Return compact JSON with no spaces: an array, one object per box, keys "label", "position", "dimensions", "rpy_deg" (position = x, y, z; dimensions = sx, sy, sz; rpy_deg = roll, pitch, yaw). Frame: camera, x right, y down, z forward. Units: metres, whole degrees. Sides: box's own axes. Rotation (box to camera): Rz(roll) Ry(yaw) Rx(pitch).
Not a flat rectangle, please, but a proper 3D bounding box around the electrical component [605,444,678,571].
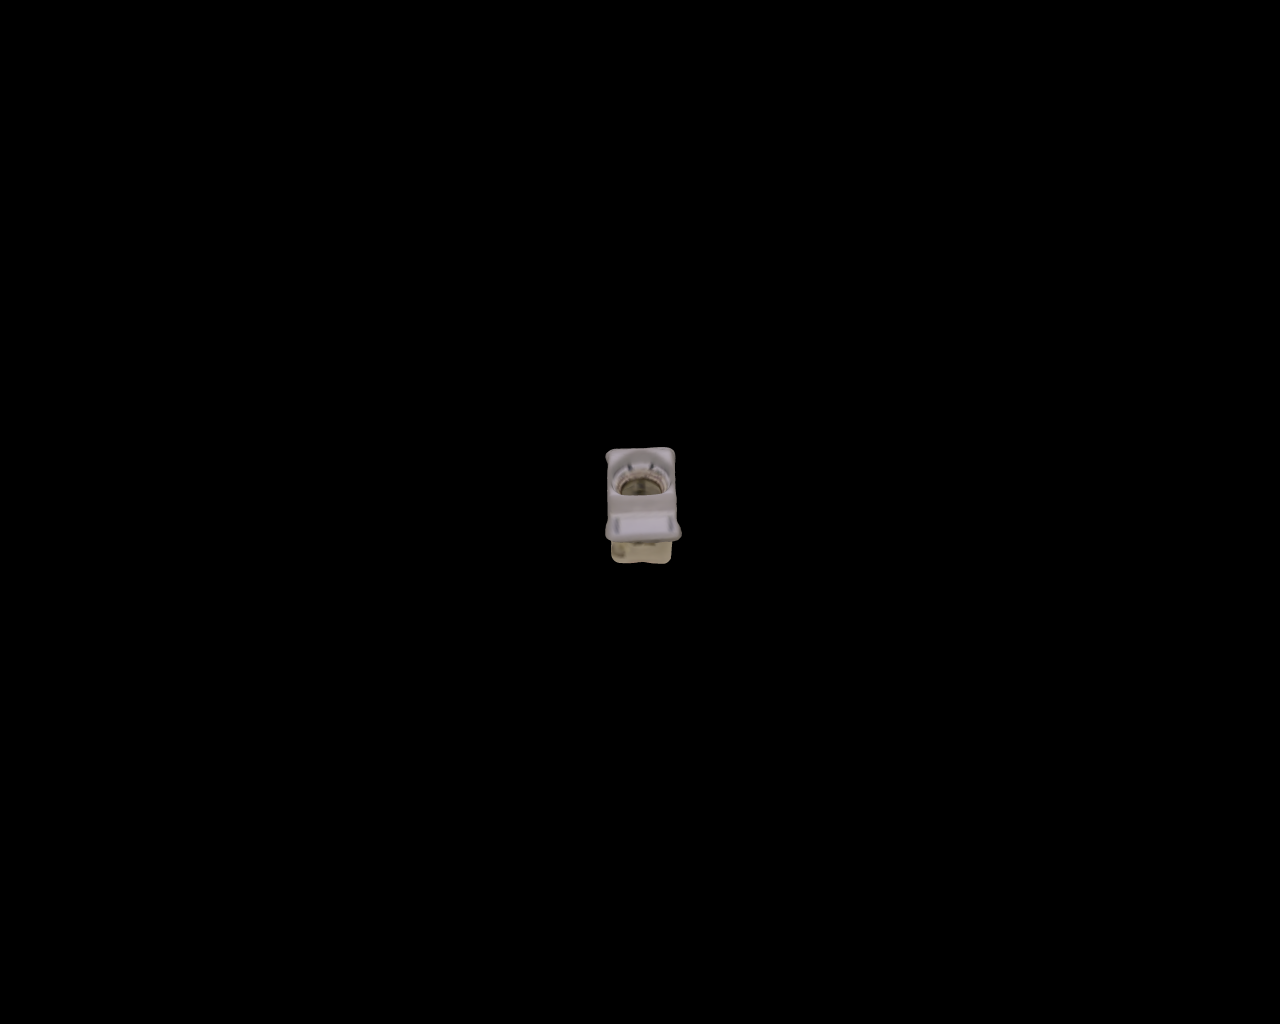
[{"label":"electrical component","position":[0.001,-0.003,0.650],"dimensions":[0.042,0.063,0.081],"rpy_deg":[0,44,0]}]
